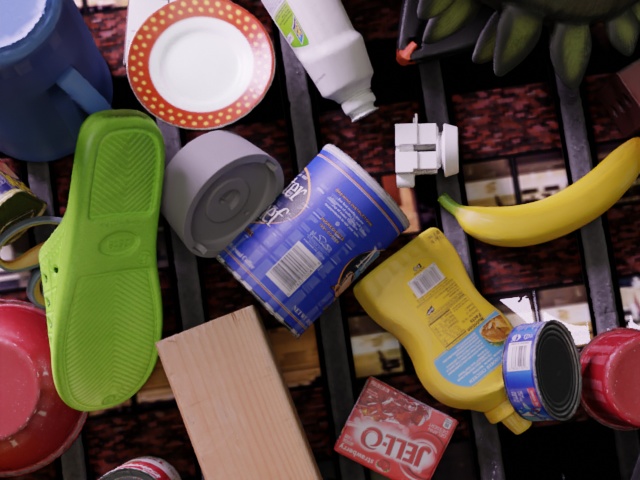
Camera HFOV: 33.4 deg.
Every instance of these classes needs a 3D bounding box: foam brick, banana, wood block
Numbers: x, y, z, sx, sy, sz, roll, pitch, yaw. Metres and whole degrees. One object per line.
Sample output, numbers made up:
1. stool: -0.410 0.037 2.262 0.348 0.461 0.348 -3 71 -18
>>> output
1. foam brick: 0.289 -0.132 0.953 0.051 0.078 0.053 -33 83 -2
2. banana: 0.210 -0.036 0.964 0.198 0.037 0.069 -16 87 -1
3. wood block: -0.061 0.169 0.922 0.091 0.090 0.206 -21 84 -2

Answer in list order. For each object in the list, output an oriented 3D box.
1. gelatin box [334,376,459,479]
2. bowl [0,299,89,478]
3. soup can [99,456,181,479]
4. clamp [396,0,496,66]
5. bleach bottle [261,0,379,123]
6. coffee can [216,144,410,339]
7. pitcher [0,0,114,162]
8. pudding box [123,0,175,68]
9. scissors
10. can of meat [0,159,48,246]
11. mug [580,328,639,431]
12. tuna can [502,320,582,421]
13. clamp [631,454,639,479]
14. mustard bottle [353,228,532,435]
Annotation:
1. gelatin box: 0.068 0.174 0.949 0.089 0.030 0.073 27 86 3
2. bowl: -0.287 0.132 0.945 0.162 0.055 0.162 0 85 0
3. soup can: -0.155 0.223 0.911 0.068 0.102 0.068 0 85 0
4. clamp: 0.152 -0.236 0.985 0.164 0.036 0.210 36 85 1
5. bleach bottle: -0.020 -0.221 0.964 0.068 0.103 0.251 -28 91 -10
6. coffee can: -0.006 0.001 0.931 0.103 0.103 0.140 44 87 4
7. pitcher: -0.240 -0.150 0.877 0.149 0.243 0.145 -5 81 -6
8. pudding box: -0.131 -0.207 0.984 0.090 0.039 0.113 4 87 -2
9. scissors: -0.194 -0.002 0.971 0.201 0.016 0.096 -19 116 -20
10. can of meat: -0.298 -0.046 0.940 0.057 0.102 0.084 -45 84 -3
11. mug: 0.283 0.132 0.925 0.093 0.081 0.117 -33 85 -3
12. tuna can: 0.191 0.113 0.915 0.034 0.085 0.086 -11 83 38
13. clamp: 0.285 0.248 0.920 0.120 0.039 0.172 25 111 -16
14. mustard bottle: 0.122 0.090 0.941 0.096 0.058 0.191 -36 85 -23
